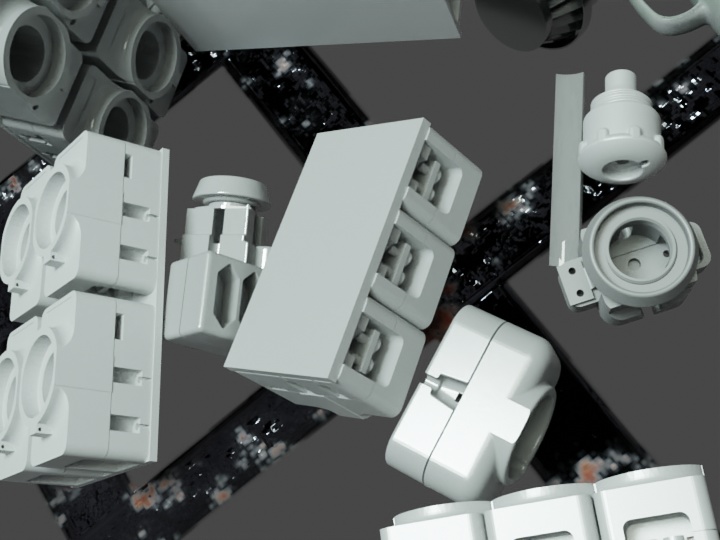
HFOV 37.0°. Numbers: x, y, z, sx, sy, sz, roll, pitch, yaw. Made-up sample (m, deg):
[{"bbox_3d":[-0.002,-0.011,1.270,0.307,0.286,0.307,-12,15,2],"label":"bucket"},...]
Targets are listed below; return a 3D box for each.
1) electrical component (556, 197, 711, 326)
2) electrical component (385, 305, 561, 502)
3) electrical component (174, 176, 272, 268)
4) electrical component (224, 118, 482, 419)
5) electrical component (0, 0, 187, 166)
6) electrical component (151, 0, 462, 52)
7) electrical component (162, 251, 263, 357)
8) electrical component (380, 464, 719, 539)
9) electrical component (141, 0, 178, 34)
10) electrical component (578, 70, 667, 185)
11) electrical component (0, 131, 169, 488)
[{"bbox_3d":[0.144,-0.005,0.561,0.078,0.057,0.058,-18,75,4],"label":"electrical component"},{"bbox_3d":[0.064,0.075,0.567,0.059,0.053,0.095,25,81,24],"label":"electrical component"},{"bbox_3d":[-0.080,-0.026,0.657,0.066,0.048,0.055,1,79,19],"label":"electrical component"},{"bbox_3d":[0.000,0.000,0.594,0.089,0.062,0.150,0,63,48],"label":"electrical component"},{"bbox_3d":[-0.180,-0.133,0.649,0.060,0.186,0.105,14,76,22],"label":"electrical component"},{"bbox_3d":[-0.037,-0.193,0.668,0.186,0.105,0.060,1,72,19],"label":"electrical component"},{"bbox_3d":[-0.088,0.026,0.634,0.077,0.066,0.047,-15,64,45],"label":"electrical component"},{"bbox_3d":[0.094,0.138,0.515,0.150,0.089,0.061,-13,68,14],"label":"electrical component"},{"bbox_3d":[-0.134,-0.195,0.737,0.040,0.040,0.078,-16,67,13],"label":"electrical component"},{"bbox_3d":[0.147,-0.082,0.602,0.048,0.048,0.062,-3,63,18],"label":"electrical component"},{"bbox_3d":[-0.167,0.025,0.631,0.105,0.060,0.186,-26,59,48],"label":"electrical component"}]
